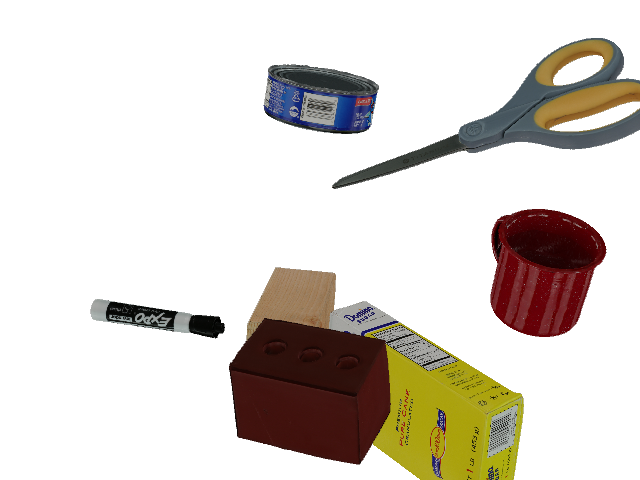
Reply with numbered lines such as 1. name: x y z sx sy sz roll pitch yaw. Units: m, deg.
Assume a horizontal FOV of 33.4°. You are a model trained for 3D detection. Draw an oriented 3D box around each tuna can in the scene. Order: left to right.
1. tuna can: 0.000 -0.109 0.817 0.086 0.034 0.086 9 19 -3

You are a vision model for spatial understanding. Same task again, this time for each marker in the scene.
1. marker: -0.140 0.067 0.916 0.121 0.020 0.020 7 2 17

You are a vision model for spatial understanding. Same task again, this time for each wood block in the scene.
1. wood block: -0.037 0.114 1.431 0.091 0.090 0.206 6 19 5

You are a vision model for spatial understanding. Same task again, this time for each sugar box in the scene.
1. sugar box: 0.072 0.123 0.809 0.048 0.093 0.176 -15 29 -38

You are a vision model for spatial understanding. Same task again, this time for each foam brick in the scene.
1. foam brick: -0.005 0.084 0.603 0.078 0.051 0.053 9 31 19

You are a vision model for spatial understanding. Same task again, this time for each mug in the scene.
1. mug: 0.191 0.024 0.954 0.093 0.081 0.117 -16 42 -27

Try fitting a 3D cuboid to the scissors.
1. scissors: 0.107 -0.080 0.671 0.202 0.096 0.016 -7 -43 24
